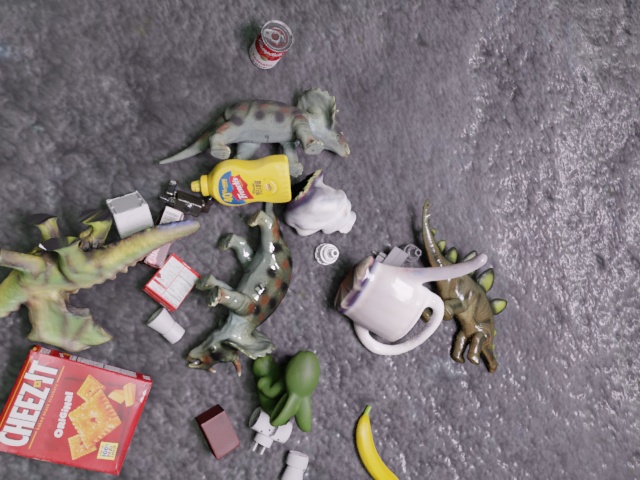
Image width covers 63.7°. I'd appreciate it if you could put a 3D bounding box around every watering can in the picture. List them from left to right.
[{"bbox_3d":[0.168,0.108,1.082,0.224,0.341,0.106,30,30,-4],"label":"watering can"}]

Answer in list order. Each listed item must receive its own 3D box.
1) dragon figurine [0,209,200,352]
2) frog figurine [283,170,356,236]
[{"bbox_3d":[-0.413,0.082,0.888,0.411,0.124,0.238,-2,117,-12],"label":"dragon figurine"},{"bbox_3d":[0.003,-0.056,1.104,0.136,0.125,0.157,-39,113,11],"label":"frog figurine"}]
